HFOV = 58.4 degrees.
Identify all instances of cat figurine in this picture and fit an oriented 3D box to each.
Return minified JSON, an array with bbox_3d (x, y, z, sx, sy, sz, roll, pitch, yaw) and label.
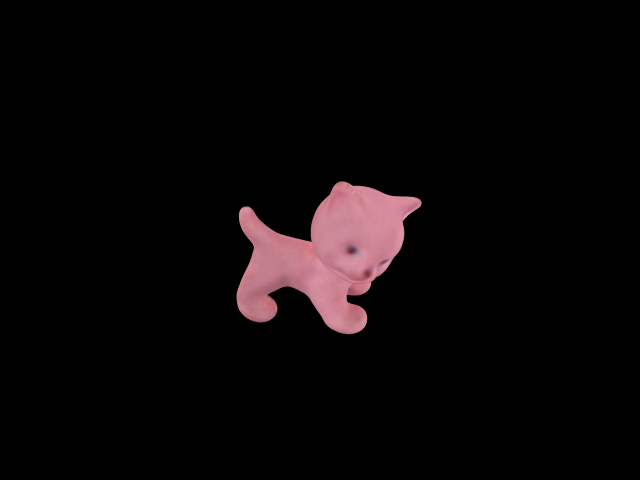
[{"bbox_3d":[0.004,0.001,0.400,0.127,0.118,0.067,5,40,6],"label":"cat figurine"}]
